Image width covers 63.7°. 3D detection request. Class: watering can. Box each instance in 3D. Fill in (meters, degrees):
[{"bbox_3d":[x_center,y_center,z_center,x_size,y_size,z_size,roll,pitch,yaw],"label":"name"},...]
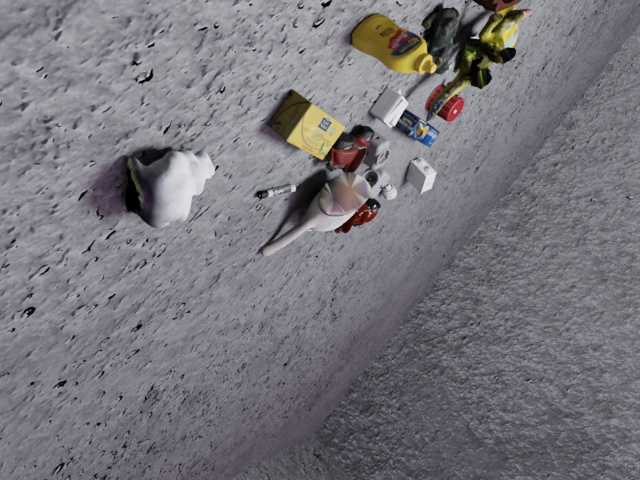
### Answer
[{"bbox_3d":[0.004,-0.069,1.377,0.351,0.104,0.221,-33,175,-24],"label":"watering can"}]

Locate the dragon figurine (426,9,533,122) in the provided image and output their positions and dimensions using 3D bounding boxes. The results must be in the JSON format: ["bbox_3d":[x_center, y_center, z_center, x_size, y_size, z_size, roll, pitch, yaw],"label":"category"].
[{"bbox_3d":[0.434,-0.500,1.454,0.406,0.122,0.246,-45,-176,16],"label":"dragon figurine"}]

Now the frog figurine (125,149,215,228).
[{"bbox_3d":[-0.254,-0.095,0.917,0.160,0.124,0.135,-15,121,-33],"label":"frog figurine"}]
